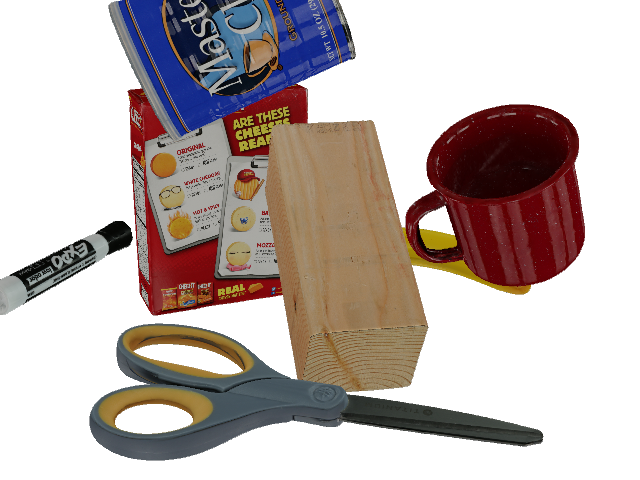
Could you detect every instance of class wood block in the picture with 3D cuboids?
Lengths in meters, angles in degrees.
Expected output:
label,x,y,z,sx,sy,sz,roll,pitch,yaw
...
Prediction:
label,x,y,z,sx,sy,sz,roll,pitch,yaw
wood block,0.014,0.010,0.856,0.090,0.206,0.091,-4,-37,-10

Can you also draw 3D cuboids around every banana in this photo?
label,x,y,z,sx,sy,sz,roll,pitch,yaw
banana,0.110,0.019,1.057,0.198,0.037,0.069,7,44,13

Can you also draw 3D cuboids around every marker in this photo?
label,x,y,z,sx,sy,sz,roll,pitch,yaw
marker,-0.155,0.014,0.652,0.020,0.020,0.120,0,20,29

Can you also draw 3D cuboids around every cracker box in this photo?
label,x,y,z,sx,sy,sz,roll,pitch,yaw
cracker box,-0.099,-0.046,1.047,0.164,0.214,0.072,-8,22,-21

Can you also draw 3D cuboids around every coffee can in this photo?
label,x,y,z,sx,sy,sz,roll,pitch,yaw
coffee can,-0.060,-0.144,0.736,0.140,0.103,0.103,-25,0,-1

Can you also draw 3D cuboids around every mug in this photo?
label,x,y,z,sx,sy,sz,roll,pitch,yaw
mug,0.110,-0.020,0.671,0.117,0.081,0.093,-24,40,-2

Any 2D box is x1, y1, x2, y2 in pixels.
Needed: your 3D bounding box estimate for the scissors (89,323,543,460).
label,x,y,z,sx,sy,sz,roll,pitch,yaw
scissors,-0.014,0.080,0.468,0.202,0.016,0.096,16,33,23
